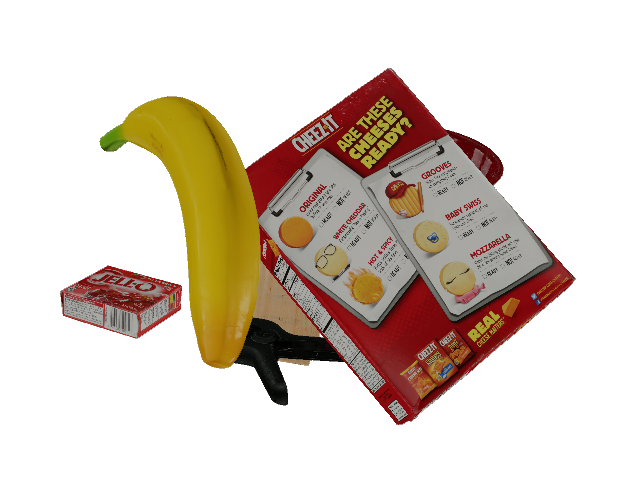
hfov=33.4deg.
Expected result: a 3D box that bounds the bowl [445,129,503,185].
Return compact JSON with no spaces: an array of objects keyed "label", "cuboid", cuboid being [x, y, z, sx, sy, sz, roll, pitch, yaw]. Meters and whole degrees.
[{"label":"bowl","cuboid":[0.086,-0.054,0.992,0.162,0.055,0.162,4,28,-2]}]

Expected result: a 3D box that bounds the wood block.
[{"label":"wood block","cuboid":[-0.042,0.052,1.445,0.090,0.206,0.090,8,22,6]}]

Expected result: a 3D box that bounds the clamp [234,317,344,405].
[{"label":"clamp","cuboid":[-0.065,0.127,1.219,0.210,0.036,0.164,14,21,30]}]

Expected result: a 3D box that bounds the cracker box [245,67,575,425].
[{"label":"cracker box","cuboid":[0.055,0.004,0.797,0.164,0.214,0.072,-37,-10,-19]}]

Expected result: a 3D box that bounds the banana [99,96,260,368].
[{"label":"banana","cuboid":[-0.065,-0.022,0.554,0.037,0.070,0.198,13,30,-35]}]

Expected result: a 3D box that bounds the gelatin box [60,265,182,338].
[{"label":"gelatin box","cuboid":[-0.187,0.056,1.004,0.089,0.030,0.073,14,24,23]}]
